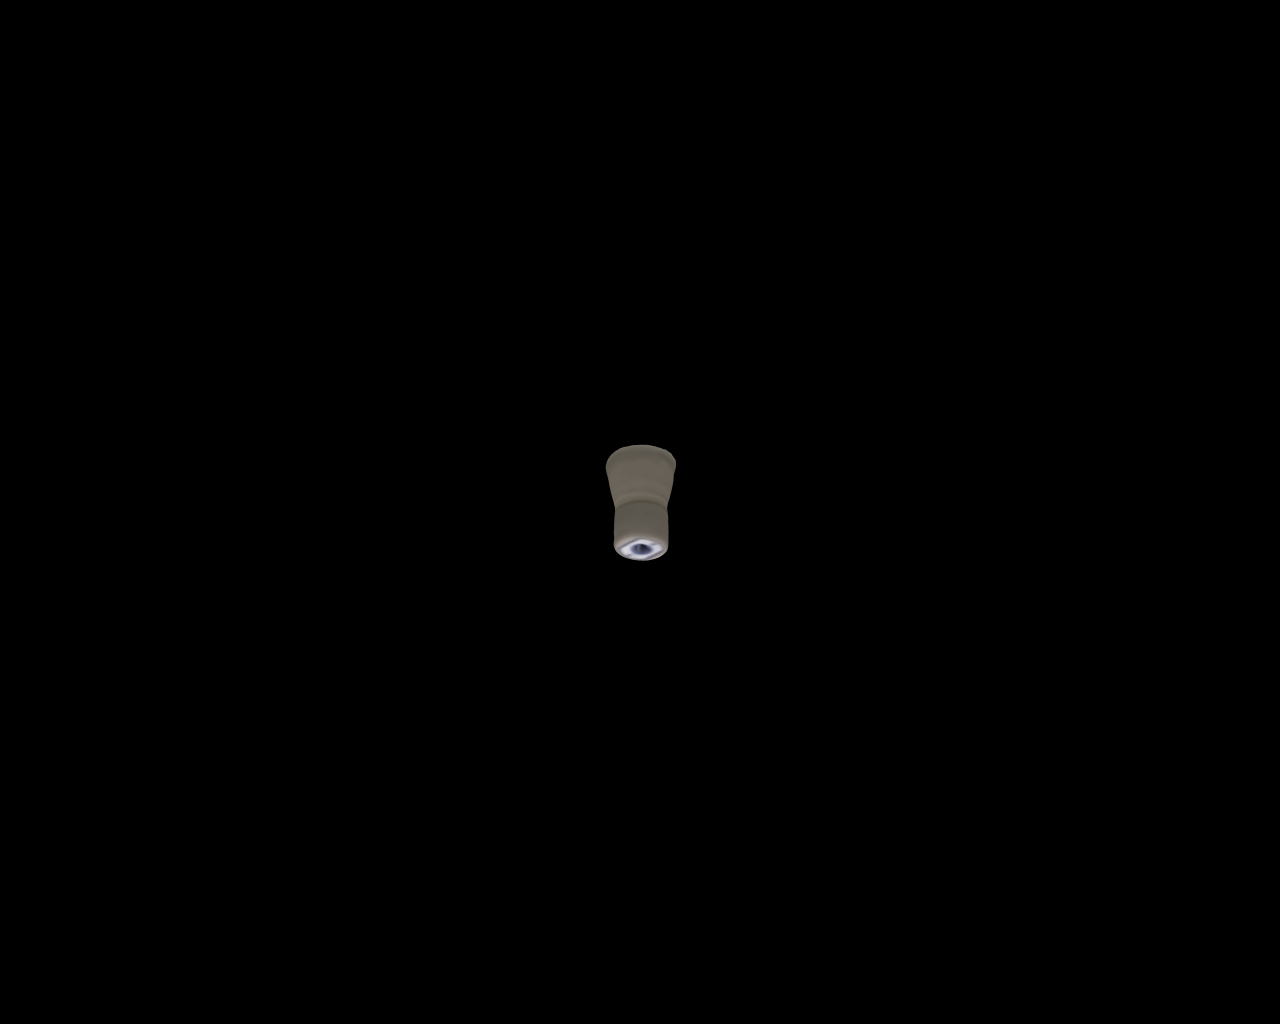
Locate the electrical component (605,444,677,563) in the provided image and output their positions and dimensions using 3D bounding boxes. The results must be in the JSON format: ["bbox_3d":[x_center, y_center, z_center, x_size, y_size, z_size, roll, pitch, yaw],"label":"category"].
[{"bbox_3d":[0.001,-0.003,0.650,0.044,0.065,0.044,0,-31,0],"label":"electrical component"}]
